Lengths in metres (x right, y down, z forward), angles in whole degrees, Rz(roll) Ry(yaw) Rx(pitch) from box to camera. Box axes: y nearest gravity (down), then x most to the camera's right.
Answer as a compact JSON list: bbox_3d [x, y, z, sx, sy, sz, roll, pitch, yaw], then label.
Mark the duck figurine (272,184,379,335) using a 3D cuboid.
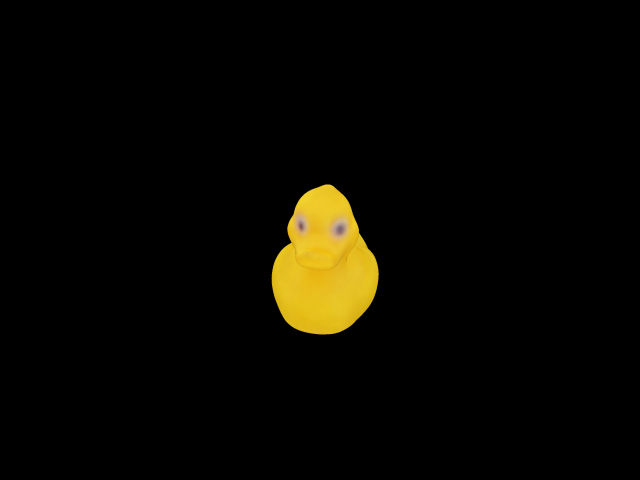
[{"bbox_3d":[0.004,0.001,0.400,0.077,0.086,0.104,6,36,8],"label":"duck figurine"}]
